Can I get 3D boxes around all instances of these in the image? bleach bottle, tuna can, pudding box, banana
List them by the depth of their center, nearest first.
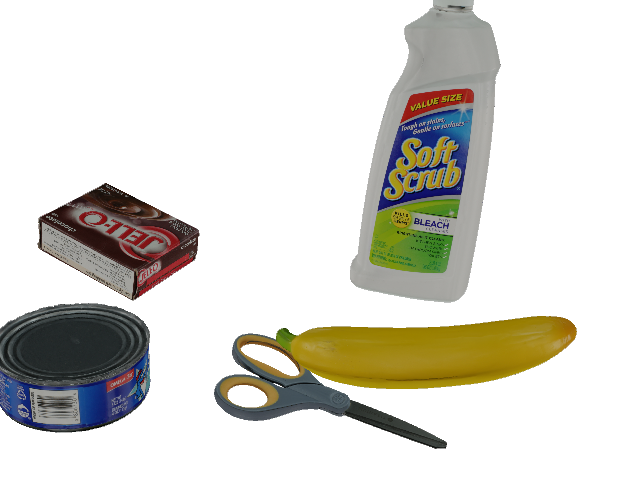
[{"bbox_3d":[-0.137,0.069,0.591,0.086,0.034,0.086,1,25,-1],"label":"tuna can"},{"bbox_3d":[0.067,0.067,0.677,0.198,0.037,0.069,0,26,4],"label":"banana"},{"bbox_3d":[0.085,-0.079,0.853,0.103,0.251,0.068,9,22,13],"label":"bleach bottle"},{"bbox_3d":[-0.179,-0.001,0.945,0.114,0.039,0.089,24,33,22],"label":"pudding box"}]

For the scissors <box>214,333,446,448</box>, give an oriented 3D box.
[{"bbox_3d":[-0.003,0.143,0.889,0.202,0.016,0.096,31,47,23],"label":"scissors"}]
